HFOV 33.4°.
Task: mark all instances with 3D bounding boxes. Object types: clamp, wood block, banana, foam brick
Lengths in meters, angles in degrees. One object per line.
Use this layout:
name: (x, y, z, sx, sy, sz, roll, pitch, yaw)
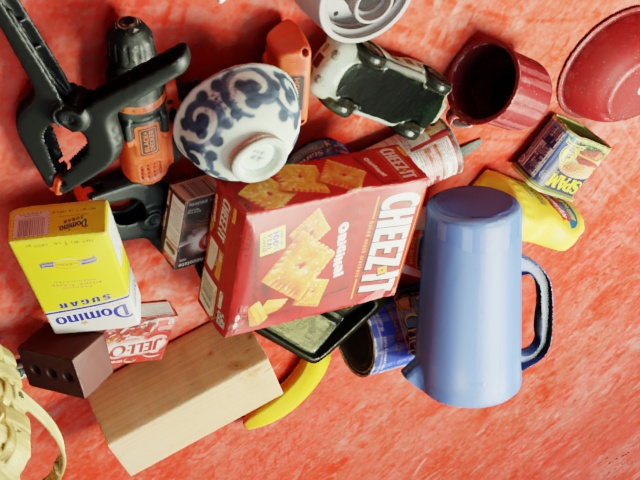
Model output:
clamp: (-0.198, -0.114, 0.907, 0.164, 0.036, 0.210, 15, 137, -2)
wood block: (-0.161, 0.180, 1.271, 0.206, 0.090, 0.091, -28, 143, -8)
banana: (-0.035, 0.184, 1.418, 0.069, 0.037, 0.198, 16, 123, -25)
clamp: (-0.162, -0.037, 1.068, 0.171, 0.039, 0.120, 21, 107, -51)
foam brick: (-0.266, 0.126, 1.121, 0.051, 0.078, 0.053, -47, 136, -49)

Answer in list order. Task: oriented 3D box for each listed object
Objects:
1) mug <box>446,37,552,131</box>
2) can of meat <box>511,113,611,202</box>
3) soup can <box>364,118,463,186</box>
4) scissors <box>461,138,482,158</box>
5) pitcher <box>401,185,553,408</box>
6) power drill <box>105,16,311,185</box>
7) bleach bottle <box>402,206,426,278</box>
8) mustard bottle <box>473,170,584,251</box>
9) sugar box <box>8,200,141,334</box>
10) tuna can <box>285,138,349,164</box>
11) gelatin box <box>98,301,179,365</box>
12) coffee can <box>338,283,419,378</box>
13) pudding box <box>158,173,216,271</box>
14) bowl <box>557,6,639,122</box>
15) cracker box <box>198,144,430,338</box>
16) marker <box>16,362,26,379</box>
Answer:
mug: (0.188, -0.157, 1.154, 0.081, 0.093, 0.117, 7, 141, -48)
can of meat: (0.300, -0.102, 1.321, 0.101, 0.057, 0.084, 12, 122, -45)
soup can: (0.098, -0.085, 1.179, 0.102, 0.068, 0.068, -25, 143, -11)
scissors: (0.113, -0.049, 1.234, 0.201, 0.016, 0.096, -16, 95, -20)
pitcher: (0.186, 0.063, 1.253, 0.149, 0.145, 0.243, -35, 132, -49)
power drill: (-0.103, -0.143, 0.976, 0.187, 0.057, 0.184, -17, 144, -17)
bleach bottle: (0.126, 0.007, 1.311, 0.250, 0.068, 0.103, 4, 123, -37)
mustard bottle: (0.278, -0.030, 1.351, 0.191, 0.096, 0.058, 14, 122, -45)
sugar box: (-0.236, 0.031, 1.049, 0.093, 0.048, 0.176, -5, 144, 0)
tuna can: (-0.001, -0.068, 1.154, 0.086, 0.034, 0.086, -20, 142, -17)
gelatin box: (-0.211, 0.106, 1.199, 0.089, 0.030, 0.073, -3, 134, -34)
coffee can: (0.104, 0.112, 1.379, 0.140, 0.103, 0.103, -12, 139, -26)
pudding box: (-0.102, -0.026, 1.071, 0.113, 0.039, 0.090, -16, 137, -33)
bowl: (0.364, -0.194, 1.264, 0.162, 0.055, 0.162, -20, 142, -17)
cracker box: (-0.007, 0.001, 1.080, 0.213, 0.072, 0.164, -12, 135, -29)
marker: (-0.323, 0.141, 1.166, 0.121, 0.020, 0.020, -18, 141, -19)
